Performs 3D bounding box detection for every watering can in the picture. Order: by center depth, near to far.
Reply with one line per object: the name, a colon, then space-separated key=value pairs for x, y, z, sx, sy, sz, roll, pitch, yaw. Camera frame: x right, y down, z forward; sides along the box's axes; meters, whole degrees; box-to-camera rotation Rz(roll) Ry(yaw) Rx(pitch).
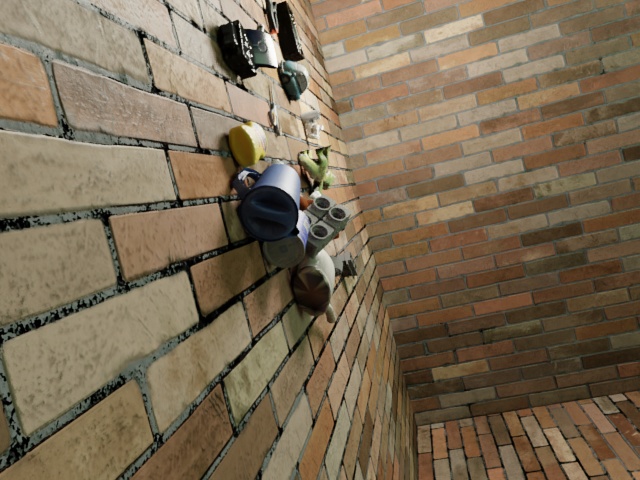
watering can: x=-0.002 y=0.144 z=1.507 sx=0.228 sy=0.104 sz=0.342 roll=-74 pitch=153 yaw=-66

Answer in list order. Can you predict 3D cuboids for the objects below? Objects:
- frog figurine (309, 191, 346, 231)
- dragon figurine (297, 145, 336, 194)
frog figurine: x=0.006 y=-0.095 z=1.883 sx=0.158 sy=0.121 sz=0.141 roll=36 pitch=44 yaw=-27
dragon figurine: x=-0.013 y=-0.228 z=1.939 sx=0.415 sy=0.122 sz=0.240 roll=-43 pitch=128 yaw=-67
